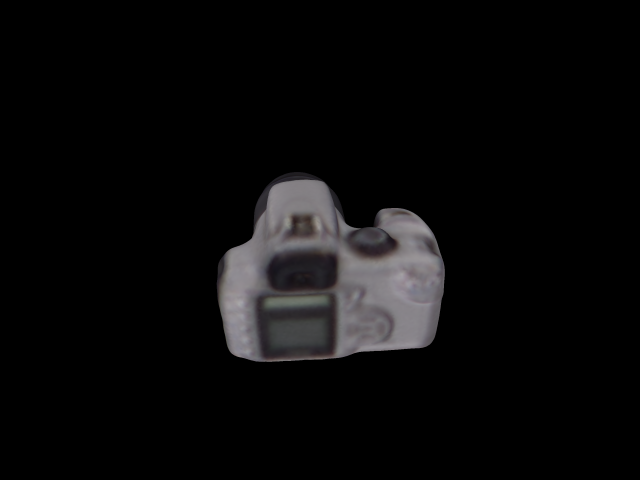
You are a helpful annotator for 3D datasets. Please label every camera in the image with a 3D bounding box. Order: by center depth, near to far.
[{"bbox_3d":[0.004,0.001,0.400,0.143,0.101,0.136,-3,37,-4],"label":"camera"}]
